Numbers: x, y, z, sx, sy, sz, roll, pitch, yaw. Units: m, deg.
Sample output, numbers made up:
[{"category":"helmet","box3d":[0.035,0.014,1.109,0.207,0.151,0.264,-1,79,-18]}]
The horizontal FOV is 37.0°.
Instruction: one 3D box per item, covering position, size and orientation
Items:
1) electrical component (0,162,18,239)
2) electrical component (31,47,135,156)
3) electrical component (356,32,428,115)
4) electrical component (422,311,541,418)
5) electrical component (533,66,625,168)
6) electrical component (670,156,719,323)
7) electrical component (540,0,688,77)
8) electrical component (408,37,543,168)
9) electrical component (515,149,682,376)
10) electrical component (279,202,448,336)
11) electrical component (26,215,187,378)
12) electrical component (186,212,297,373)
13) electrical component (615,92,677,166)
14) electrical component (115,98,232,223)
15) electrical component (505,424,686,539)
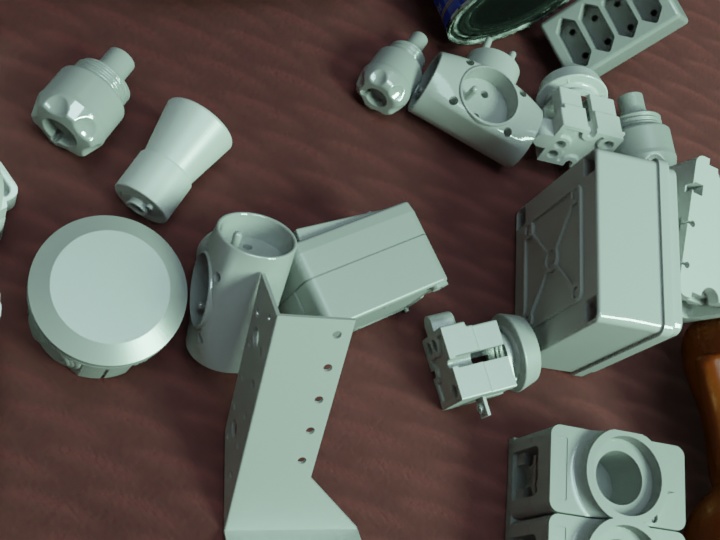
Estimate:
[{"category":"electrical component","box3d":[-0.213,-0.036,0.549,0.078,0.057,0.058,-33,87,-28]},{"category":"electrical component","box3d":[-0.151,-0.098,0.604,0.043,0.043,0.062,35,62,-8]},{"category":"electrical component","box3d":[0.025,-0.130,0.690,0.035,0.035,0.061,37,60,-6]},{"category":"electrical component","box3d":[0.074,0.053,0.641,0.055,0.048,0.066,-12,77,-17]},{"category":"electrical component","box3d":[0.143,-0.101,0.715,0.066,0.048,0.055,11,55,-17]},{"category":"electrical component","box3d":[0.203,-0.017,0.670,0.050,0.056,0.089,20,73,-23]},{"category":"electrical component","box3d":[0.181,-0.170,0.749,0.047,0.083,0.076,63,25,7]},{"category":"electrical component","box3d":[0.081,-0.118,0.703,0.077,0.044,0.079,28,64,-10]},{"category":"electrical component","box3d":[0.140,-0.002,0.651,0.056,0.108,0.108,10,69,-16]},{"category":"electrical component","box3d":[0.000,0.000,0.619,0.096,0.062,0.061,-22,81,-27]},{"category":"electrical component","box3d":[-0.135,0.016,0.566,0.080,0.051,0.080,7,70,-20]},{"category":"electrical component","box3d":[-0.069,0.002,0.589,0.044,0.077,0.079,6,33,-22]},{"category":"electrical component","box3d":[0.191,-0.091,0.738,0.043,0.043,0.062,-1,72,-22]},{"category":"electrical component","box3d":[-0.108,-0.059,0.609,0.044,0.044,0.065,35,68,-7]},{"category":"electrical component","box3d":[0.136,0.171,0.615,0.089,0.062,0.150,12,68,-18]}]
